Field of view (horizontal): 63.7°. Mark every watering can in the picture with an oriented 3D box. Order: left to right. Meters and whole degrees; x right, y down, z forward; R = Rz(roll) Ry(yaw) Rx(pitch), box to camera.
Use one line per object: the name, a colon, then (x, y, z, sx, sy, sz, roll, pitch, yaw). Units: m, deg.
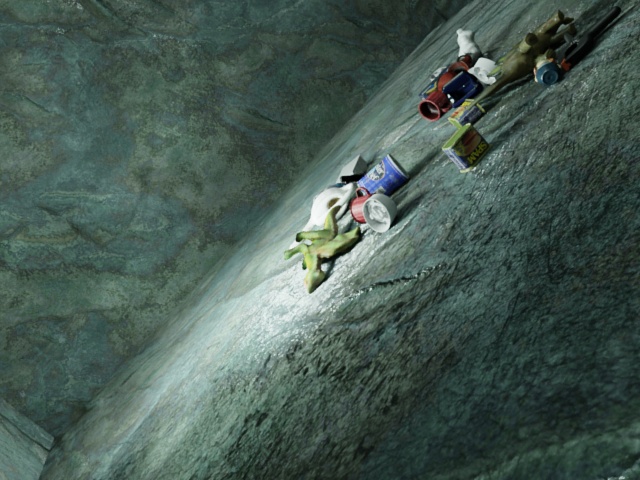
watering can: (0.006, -0.099, 1.970, 0.347, 0.103, 0.226, -43, 12, 5)

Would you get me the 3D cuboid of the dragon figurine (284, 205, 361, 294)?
dragon figurine: (0.039, 0.006, 1.658, 0.242, 0.120, 0.418, -4, 41, 44)

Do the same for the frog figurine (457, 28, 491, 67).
frog figurine: (0.609, -0.793, 2.131, 0.121, 0.158, 0.140, -41, 13, 25)
